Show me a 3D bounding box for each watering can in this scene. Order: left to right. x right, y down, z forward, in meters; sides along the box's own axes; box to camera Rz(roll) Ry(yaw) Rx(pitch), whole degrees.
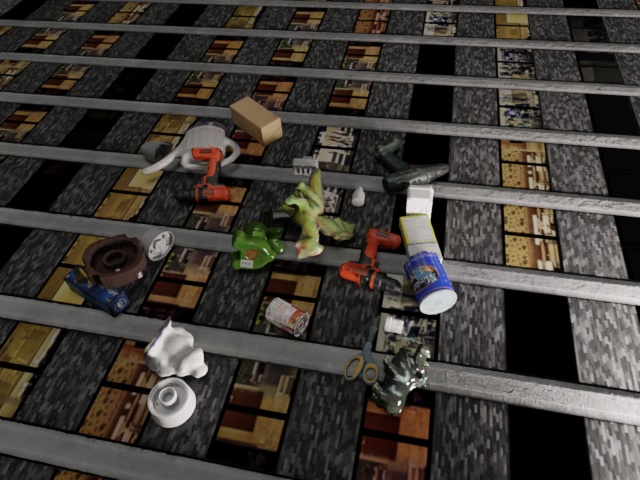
[{"bbox_3d":[-0.462,-0.326,1.863,0.348,0.230,0.101,-7,-42,-2],"label":"watering can"}]

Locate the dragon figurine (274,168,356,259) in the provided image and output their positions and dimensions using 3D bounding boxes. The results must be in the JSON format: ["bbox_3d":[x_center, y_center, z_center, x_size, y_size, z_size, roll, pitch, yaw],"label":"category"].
[{"bbox_3d":[0.005,-0.080,1.598,0.120,0.243,0.419,-52,0,40],"label":"dragon figurine"}]

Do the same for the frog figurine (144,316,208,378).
[{"bbox_3d":[-0.358,0.294,1.307,0.159,0.121,0.140,37,24,-7],"label":"frog figurine"}]
